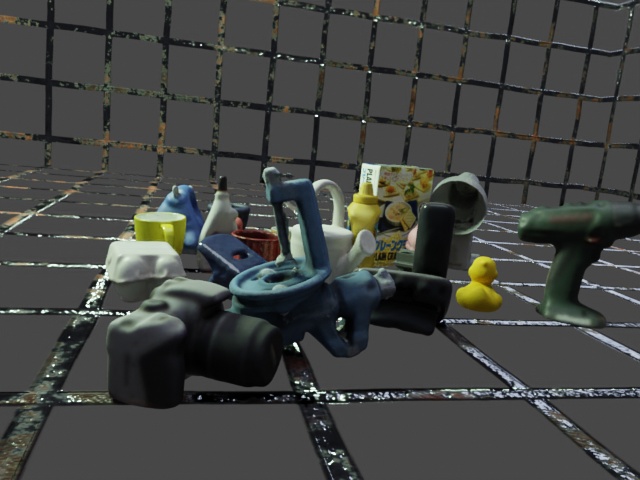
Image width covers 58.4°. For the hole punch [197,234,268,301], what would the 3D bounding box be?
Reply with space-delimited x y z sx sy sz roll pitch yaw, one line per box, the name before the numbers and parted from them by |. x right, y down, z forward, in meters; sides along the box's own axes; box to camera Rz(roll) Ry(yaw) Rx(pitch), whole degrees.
hole punch | -0.131 0.042 0.899 0.100 0.091 0.109 10 11 20

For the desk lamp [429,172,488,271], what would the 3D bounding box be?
desk lamp | 0.308 -0.042 1.269 0.117 0.213 0.204 9 11 18

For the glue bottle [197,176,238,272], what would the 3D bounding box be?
glue bottle | -0.179 -0.030 1.034 0.078 0.173 0.037 2 11 -22

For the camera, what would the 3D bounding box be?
camera | -0.114 0.098 0.567 0.136 0.101 0.143 9 11 17

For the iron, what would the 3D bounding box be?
iron | -0.284 -0.053 1.193 0.118 0.141 0.258 5 10 -5

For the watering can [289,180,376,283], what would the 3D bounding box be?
watering can | 0.010 0.003 0.902 0.172 0.194 0.101 9 11 18

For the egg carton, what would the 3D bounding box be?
egg carton | -0.267 0.044 0.867 0.107 0.069 0.150 1 11 -27

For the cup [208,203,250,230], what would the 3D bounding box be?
cup | -0.201 -0.033 1.261 0.091 0.095 0.117 6 10 -2

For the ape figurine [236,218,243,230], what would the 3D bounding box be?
ape figurine | -0.169 0.001 1.103 0.078 0.092 0.076 5 10 -4

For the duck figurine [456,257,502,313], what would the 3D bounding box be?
duck figurine | 0.276 0.072 0.979 0.077 0.086 0.105 9 11 17

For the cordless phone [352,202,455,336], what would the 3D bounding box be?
cordless phone | 0.122 0.033 0.828 0.147 0.185 0.094 7 10 4

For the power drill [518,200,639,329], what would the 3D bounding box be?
power drill | 0.439 0.033 0.943 0.229 0.208 0.076 10 11 22

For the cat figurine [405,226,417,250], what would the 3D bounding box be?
cat figurine | 0.220 0.011 1.199 0.067 0.118 0.128 11 12 28

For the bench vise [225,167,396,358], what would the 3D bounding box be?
bench vise | -0.014 0.026 0.687 0.208 0.220 0.121 -1 12 -35
